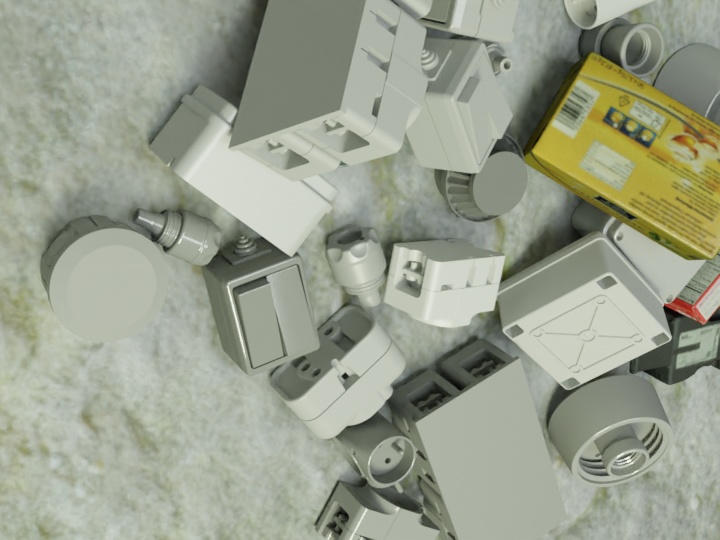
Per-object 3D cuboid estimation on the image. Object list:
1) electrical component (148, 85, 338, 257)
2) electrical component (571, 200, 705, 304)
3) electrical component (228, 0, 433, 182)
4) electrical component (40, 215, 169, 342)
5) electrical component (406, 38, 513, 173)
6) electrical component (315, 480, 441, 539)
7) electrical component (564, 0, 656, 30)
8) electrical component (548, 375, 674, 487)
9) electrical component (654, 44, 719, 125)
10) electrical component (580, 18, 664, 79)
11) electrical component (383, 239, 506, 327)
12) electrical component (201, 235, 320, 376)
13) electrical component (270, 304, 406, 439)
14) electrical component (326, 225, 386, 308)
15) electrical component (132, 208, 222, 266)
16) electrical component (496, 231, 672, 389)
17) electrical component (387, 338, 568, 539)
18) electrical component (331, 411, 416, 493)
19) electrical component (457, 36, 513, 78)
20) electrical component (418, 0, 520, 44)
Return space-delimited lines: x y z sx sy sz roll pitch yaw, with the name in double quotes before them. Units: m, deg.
"electrical component" -0.079 -0.069 0.744 0.113 0.078 0.057 37 91 -34
"electrical component" 0.252 -0.032 0.953 0.078 0.057 0.113 -49 123 -4
"electrical component" -0.008 -0.156 0.690 0.060 0.105 0.186 29 64 -37
"electrical component" -0.176 0.004 0.734 0.080 0.051 0.080 -10 113 -26
"electrical component" 0.068 -0.125 0.790 0.061 0.061 0.096 -61 145 -27
"electrical component" 0.017 0.218 0.921 0.089 0.050 0.055 25 95 -33
"electrical component" 0.202 -0.242 0.854 0.077 0.044 0.079 -26 119 -18
"electrical component" 0.234 0.155 0.987 0.108 0.060 0.108 -9 134 -10
"electrical component" 0.311 -0.144 0.954 0.099 0.064 0.099 -22 129 -29
"electrical component" 0.212 -0.182 0.876 0.045 0.055 0.045 -10 113 -26
"electrical component" 0.067 0.010 0.858 0.089 0.050 0.055 -6 112 -46
"electrical component" -0.073 0.021 0.791 0.062 0.061 0.096 -21 117 -21
"electrical component" -0.014 0.083 0.850 0.095 0.054 0.059 -43 123 -8
"electrical component" 0.000 0.000 0.834 0.043 0.043 0.062 -29 121 -17
"electrical component" -0.130 -0.027 0.757 0.061 0.035 0.035 23 96 -31
"electrical component" 0.190 0.036 0.917 0.109 0.056 0.109 -31 127 26
"electrical component" 0.103 0.164 0.941 0.105 0.060 0.186 -29 120 -16
"electrical component" 0.014 0.151 0.878 0.044 0.077 0.079 -35 122 -13
"electrical component" 0.094 -0.160 0.815 0.035 0.061 0.035 -10 113 -25
"electrical component" 0.073 -0.200 0.767 0.061 0.096 0.061 4 106 -29
